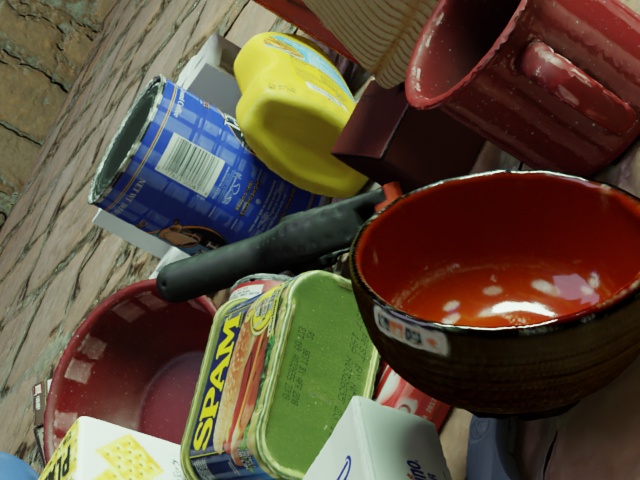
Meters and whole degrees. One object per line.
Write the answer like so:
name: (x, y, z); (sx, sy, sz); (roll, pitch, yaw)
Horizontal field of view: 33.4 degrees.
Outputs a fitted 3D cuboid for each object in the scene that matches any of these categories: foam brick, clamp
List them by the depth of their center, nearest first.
foam brick: (0.051, -0.057, 0.602); (0.053, 0.051, 0.078); (-61, 20, -3)
clamp: (-0.004, 0.001, 0.636); (0.172, 0.039, 0.120); (-16, 3, 40)

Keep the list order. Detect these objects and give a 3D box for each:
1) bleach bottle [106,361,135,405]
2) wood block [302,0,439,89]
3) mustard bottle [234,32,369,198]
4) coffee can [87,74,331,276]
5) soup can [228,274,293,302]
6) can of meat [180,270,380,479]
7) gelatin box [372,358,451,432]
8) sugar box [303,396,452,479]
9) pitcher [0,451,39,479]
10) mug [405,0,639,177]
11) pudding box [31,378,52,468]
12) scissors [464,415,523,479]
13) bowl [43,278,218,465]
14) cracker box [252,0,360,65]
bleach bottle: (-0.157, 0.106, 0.871); (0.102, 0.068, 0.251); (-63, 18, -7)
wood block: (0.077, -0.193, 0.590); (0.091, 0.090, 0.205); (-21, 30, 49)
mustard bottle: (-0.016, -0.102, 0.757); (0.058, 0.096, 0.191); (-53, 21, 20)
coffee can: (-0.077, -0.038, 0.754); (0.103, 0.140, 0.103); (-49, 23, 29)
soup can: (-0.030, 0.079, 0.588); (0.069, 0.068, 0.102); (-35, 33, 51)
can of meat: (-0.017, 0.070, 0.500); (0.084, 0.057, 0.102); (-28, 45, 58)
gelatin box: (0.036, 0.060, 0.510); (0.073, 0.030, 0.089); (-62, 19, 0)
sugar box: (-0.004, 0.159, 0.425); (0.176, 0.048, 0.093); (-58, 20, 24)
pitcher: (-0.263, 0.219, 0.797); (0.145, 0.149, 0.243); (-70, 14, -14)
mug: (0.099, -0.074, 0.461); (0.093, 0.081, 0.117); (-56, 20, 12)
pudding box: (-0.187, 0.169, 0.806); (0.090, 0.039, 0.113); (-141, 38, -69)
scissors: (0.076, 0.078, 0.406); (0.096, 0.016, 0.201); (-29, 38, 59)
bowl: (-0.104, 0.108, 0.694); (0.162, 0.055, 0.162); (-16, 61, 31)
cracker box: (-0.022, -0.232, 0.851); (0.072, 0.164, 0.214); (-55, 20, 21)
